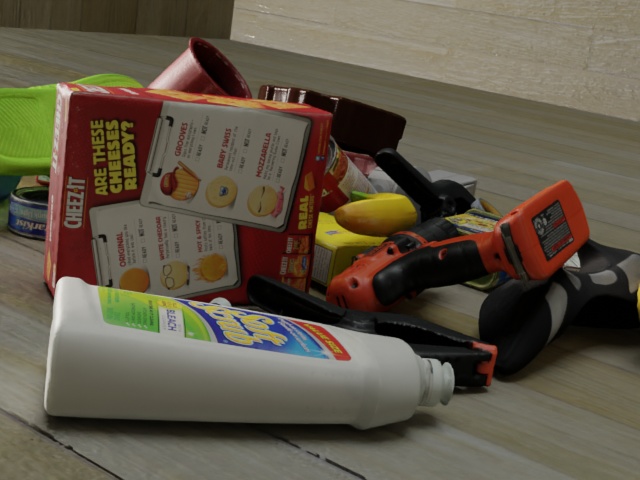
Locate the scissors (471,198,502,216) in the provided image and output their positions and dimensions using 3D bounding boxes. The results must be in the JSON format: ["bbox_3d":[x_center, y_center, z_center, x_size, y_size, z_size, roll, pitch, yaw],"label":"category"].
[{"bbox_3d":[0.206,-0.018,1.177,0.096,0.016,0.201,46,16,-2],"label":"scissors"}]

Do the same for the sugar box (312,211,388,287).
[{"bbox_3d":[-0.007,0.001,1.012,0.093,0.048,0.176,0,17,-40],"label":"sugar box"}]

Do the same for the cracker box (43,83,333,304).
[{"bbox_3d":[-0.107,-0.035,0.861,0.213,0.164,0.072,2,14,-24],"label":"cracker box"}]

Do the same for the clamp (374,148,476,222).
[{"bbox_3d":[0.122,-0.021,1.128,0.171,0.120,0.039,17,-24,-40],"label":"clamp"}]

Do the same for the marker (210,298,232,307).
[{"bbox_3d":[-0.089,0.066,0.766,0.020,0.020,0.121,10,14,10],"label":"marker"}]

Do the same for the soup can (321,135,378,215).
[{"bbox_3d":[0.012,-0.056,1.112,0.069,0.068,0.102,21,-17,43],"label":"soup can"}]

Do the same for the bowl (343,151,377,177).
[{"bbox_3d":[0.017,-0.070,1.292,0.162,0.055,0.162,8,14,-2],"label":"bowl"}]

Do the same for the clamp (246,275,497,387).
[{"bbox_3d":[0.018,0.073,0.762,0.210,0.036,0.164,12,15,15],"label":"clamp"}]

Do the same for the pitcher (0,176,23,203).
[{"bbox_3d":[-0.422,-0.121,1.086,0.243,0.149,0.145,13,2,7],"label":"pitcher"}]

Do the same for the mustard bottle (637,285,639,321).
[{"bbox_3d":[0.314,0.017,0.917,0.058,0.096,0.191,-8,26,28],"label":"mustard bottle"}]

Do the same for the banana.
[{"bbox_3d":[0.055,-0.022,0.989,0.069,0.037,0.197,2,5,5],"label":"banana"}]

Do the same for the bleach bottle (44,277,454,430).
[{"bbox_3d":[-0.041,0.077,0.667,0.250,0.068,0.103,7,15,-14],"label":"bleach bottle"}]

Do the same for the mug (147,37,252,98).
[{"bbox_3d":[-0.129,-0.156,1.144,0.093,0.082,0.117,51,19,-2],"label":"mug"}]

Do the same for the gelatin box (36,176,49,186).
[{"bbox_3d":[-0.266,-0.098,1.174,0.073,0.089,0.030,10,-1,8],"label":"gelatin box"}]

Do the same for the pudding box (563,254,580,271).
[{"bbox_3d":[0.279,0.038,1.045,0.113,0.039,0.090,6,14,-1],"label":"pudding box"}]

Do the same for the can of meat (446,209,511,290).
[{"bbox_3d":[0.157,0.009,1.054,0.102,0.057,0.083,19,20,38],"label":"can of meat"}]

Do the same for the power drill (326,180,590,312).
[{"bbox_3d":[0.118,0.008,0.866,0.188,0.057,0.184,-19,9,39],"label":"power drill"}]

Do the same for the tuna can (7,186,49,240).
[{"bbox_3d":[-0.252,-0.026,1.012,0.086,0.034,0.086,7,14,-2],"label":"tuna can"}]
